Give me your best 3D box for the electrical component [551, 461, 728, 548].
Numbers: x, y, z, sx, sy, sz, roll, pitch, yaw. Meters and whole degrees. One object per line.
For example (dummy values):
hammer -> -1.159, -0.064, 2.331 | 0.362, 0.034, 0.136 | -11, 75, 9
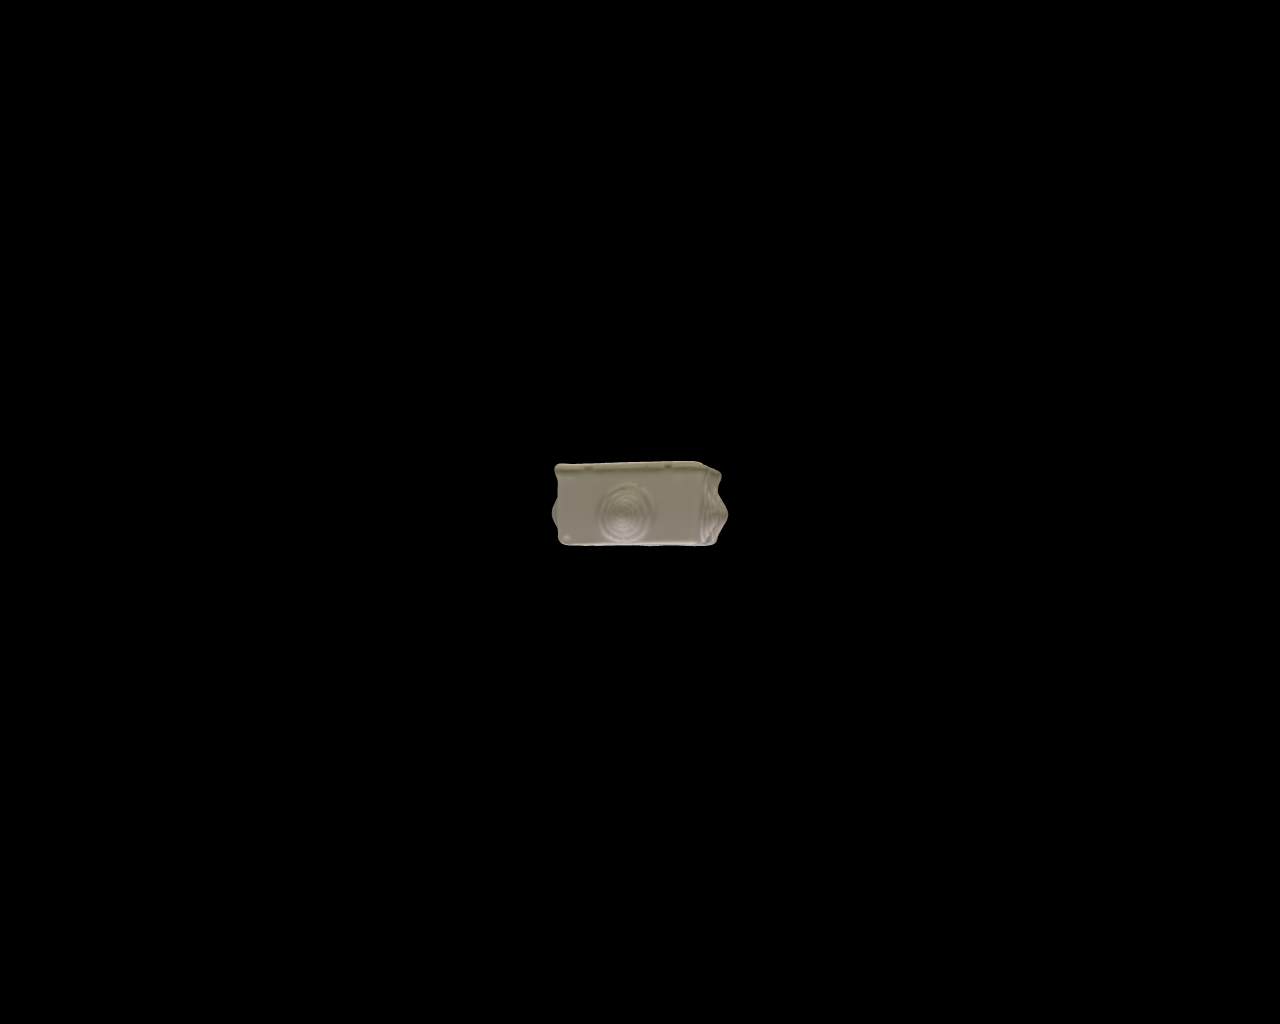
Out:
electrical component -> 0.001, -0.003, 0.650 | 0.100, 0.048, 0.100 | 0, -2, 11
